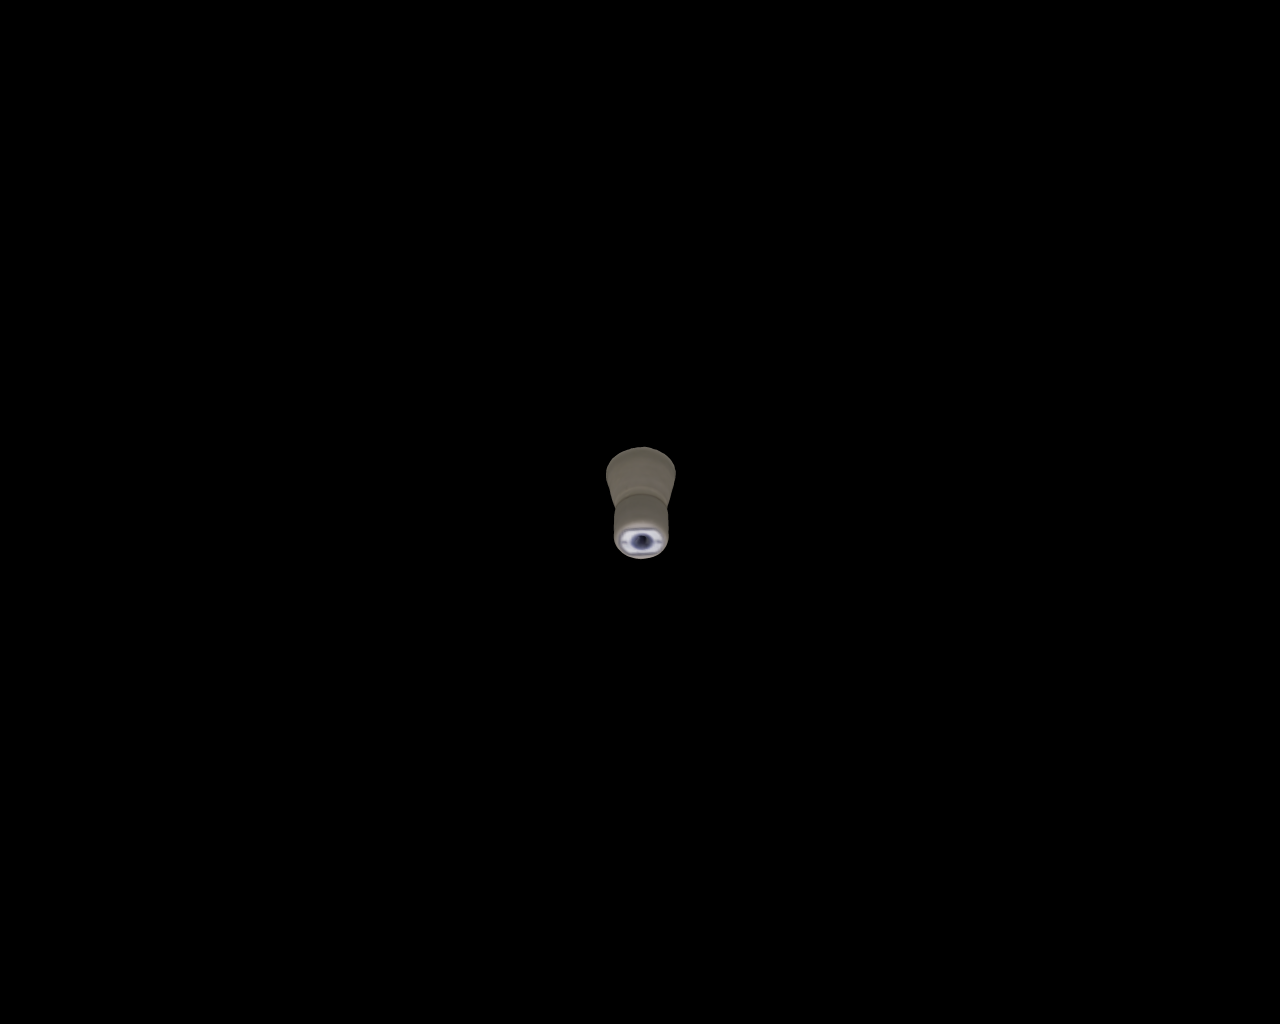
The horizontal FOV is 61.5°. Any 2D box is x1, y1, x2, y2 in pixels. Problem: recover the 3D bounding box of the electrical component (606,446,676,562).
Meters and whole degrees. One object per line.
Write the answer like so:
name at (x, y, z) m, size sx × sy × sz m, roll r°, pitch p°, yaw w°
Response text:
electrical component at (0.001, -0.003, 0.650) m, size 0.044 × 0.044 × 0.065 m, roll 0°, pitch 44°, yaw 0°
